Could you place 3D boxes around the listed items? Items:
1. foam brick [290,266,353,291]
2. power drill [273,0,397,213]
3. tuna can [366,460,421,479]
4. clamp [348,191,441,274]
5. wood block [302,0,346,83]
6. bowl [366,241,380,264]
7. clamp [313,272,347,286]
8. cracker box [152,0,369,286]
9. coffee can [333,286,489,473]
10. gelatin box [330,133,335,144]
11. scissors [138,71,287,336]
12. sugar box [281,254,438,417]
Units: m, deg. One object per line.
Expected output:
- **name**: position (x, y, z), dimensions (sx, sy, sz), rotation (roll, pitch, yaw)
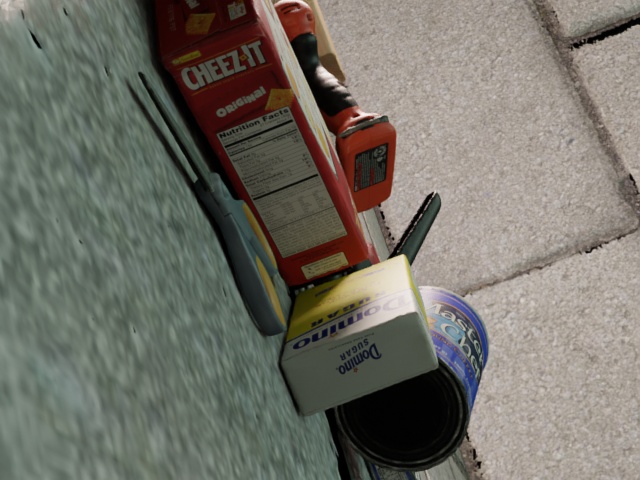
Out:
- **foam brick**: position (-0.006, 0.001, 0.847), dimensions (0.078, 0.053, 0.051), rotation (-81, 150, -80)
- **power drill**: position (0.002, -0.114, 1.035), dimensions (0.188, 0.057, 0.184), rotation (55, -19, 33)
- **tuna can**: position (0.057, 0.177, 0.914), dimensions (0.086, 0.034, 0.086), rotation (-21, 90, -85)
- **clamp**: position (0.049, 0.036, 1.073), dimensions (0.036, 0.164, 0.210), rotation (142, -46, -62)
- **wood block**: position (-0.049, -0.275, 1.255), dimensions (0.090, 0.090, 0.206), rotation (49, 21, -72)
- **bowl**: position (0.046, 0.055, 1.154), dimensions (0.162, 0.055, 0.162), rotation (-22, 90, -85)
- **clamp**: position (0.016, 0.058, 0.939), dimensions (0.120, 0.039, 0.171), rotation (-105, 173, -73)
- **cracker box**: position (-0.045, -0.096, 0.735), dimensions (0.164, 0.072, 0.213), rotation (-106, 172, -47)
- **coffee can**: position (0.076, 0.105, 0.842), dimensions (0.103, 0.103, 0.140), rotation (68, 19, -9)
- **gelatin box**: position (0.003, -0.098, 1.193), dimensions (0.089, 0.073, 0.030), rotation (-105, 173, -47)
- **scissors**: position (-0.053, -0.008, 0.601), dimensions (0.201, 0.016, 0.096), rotation (57, 13, -65)
- **sugar box**: position (0.027, 0.059, 0.733), dimensions (0.176, 0.093, 0.048), rotation (-75, 143, -81)
